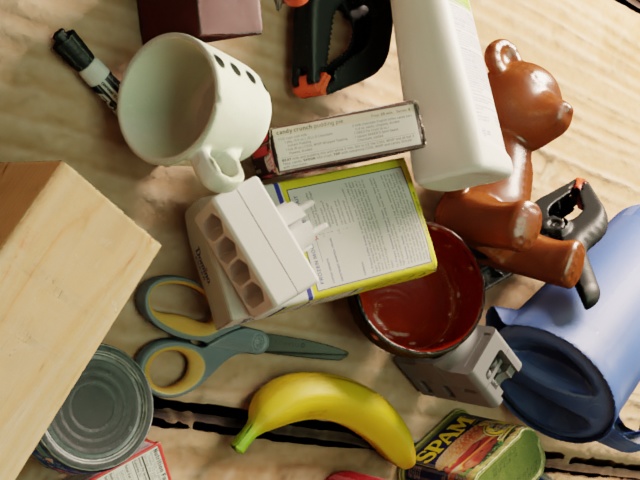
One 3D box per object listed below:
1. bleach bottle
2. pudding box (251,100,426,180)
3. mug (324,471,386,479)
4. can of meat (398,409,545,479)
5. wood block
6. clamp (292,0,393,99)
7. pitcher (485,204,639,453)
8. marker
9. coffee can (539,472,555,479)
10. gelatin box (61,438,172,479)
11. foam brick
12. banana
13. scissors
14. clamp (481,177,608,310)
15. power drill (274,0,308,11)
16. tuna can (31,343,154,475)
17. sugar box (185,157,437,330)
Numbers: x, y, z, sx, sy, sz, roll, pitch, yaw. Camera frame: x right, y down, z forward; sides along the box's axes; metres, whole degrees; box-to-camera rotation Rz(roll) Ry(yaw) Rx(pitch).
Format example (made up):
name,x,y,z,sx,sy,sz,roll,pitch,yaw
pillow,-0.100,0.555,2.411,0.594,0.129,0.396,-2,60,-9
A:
name,x,y,z,sx,sy,sz,roll,pitch,yaw
bleach bottle,0.091,-0.168,0.837,0.102,0.068,0.251,4,76,-67
pudding box,0.010,-0.072,0.783,0.113,0.090,0.039,-14,95,-11
mug,0.040,0.243,0.853,0.093,0.082,0.117,-4,94,-40
can of meat,0.133,0.198,0.928,0.101,0.084,0.057,-34,113,-34
wood block,-0.199,0.061,0.638,0.090,0.091,0.206,44,64,-33
clamp,0.040,-0.194,0.865,0.164,0.036,0.210,35,67,-35
pitcher,0.280,0.077,1.016,0.242,0.145,0.149,-41,124,-35
marker,-0.138,-0.097,0.729,0.121,0.020,0.020,48,62,-30
coffee can,0.157,0.281,0.939,0.140,0.103,0.103,-34,113,-34
gelatin box,-0.141,0.187,0.732,0.089,0.030,0.073,-25,106,-36
foam brick,-0.084,-0.163,0.734,0.052,0.078,0.051,-11,101,-39
banana,0.012,0.143,0.858,0.197,0.037,0.070,16,99,-38
scissors,-0.062,0.092,0.803,0.201,0.016,0.096,32,73,-36
clamp,0.225,0.004,0.981,0.171,0.120,0.039,-47,140,-32
power drill,-0.063,-0.231,0.691,0.184,0.188,0.057,-57,159,-30
tuna can,-0.154,0.111,0.701,0.086,0.034,0.086,9,74,-31
sugar box,-0.005,0.001,0.793,0.176,0.048,0.093,-13,80,-24
